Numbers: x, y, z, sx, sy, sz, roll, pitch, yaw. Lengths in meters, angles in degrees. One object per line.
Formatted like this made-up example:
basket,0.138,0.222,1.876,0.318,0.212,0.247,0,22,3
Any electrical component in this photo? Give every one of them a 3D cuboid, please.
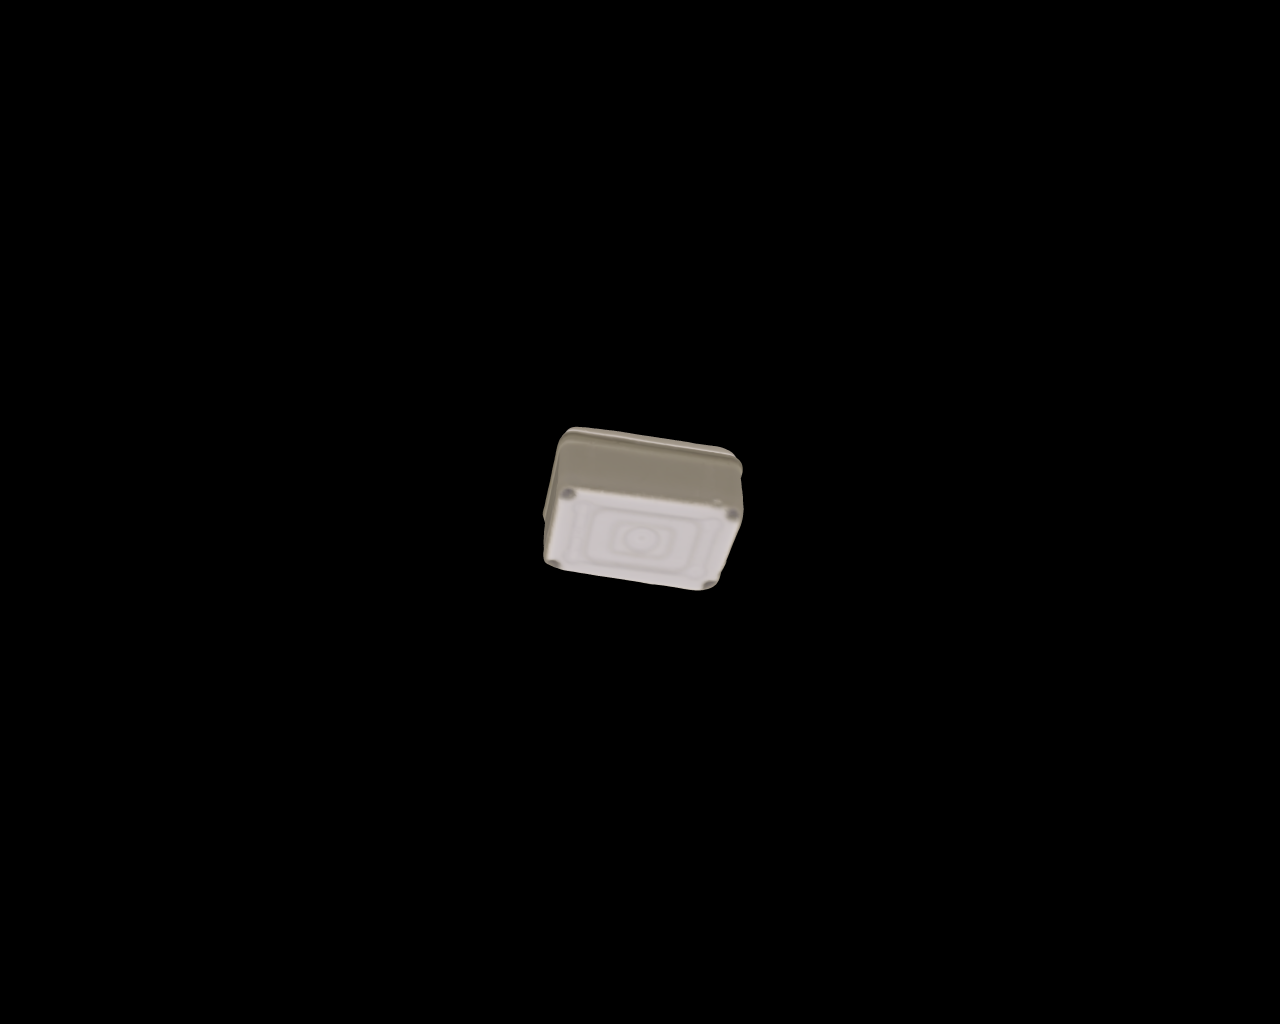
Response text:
electrical component,0.001,-0.003,0.650,0.113,0.057,0.078,9,-46,-8
